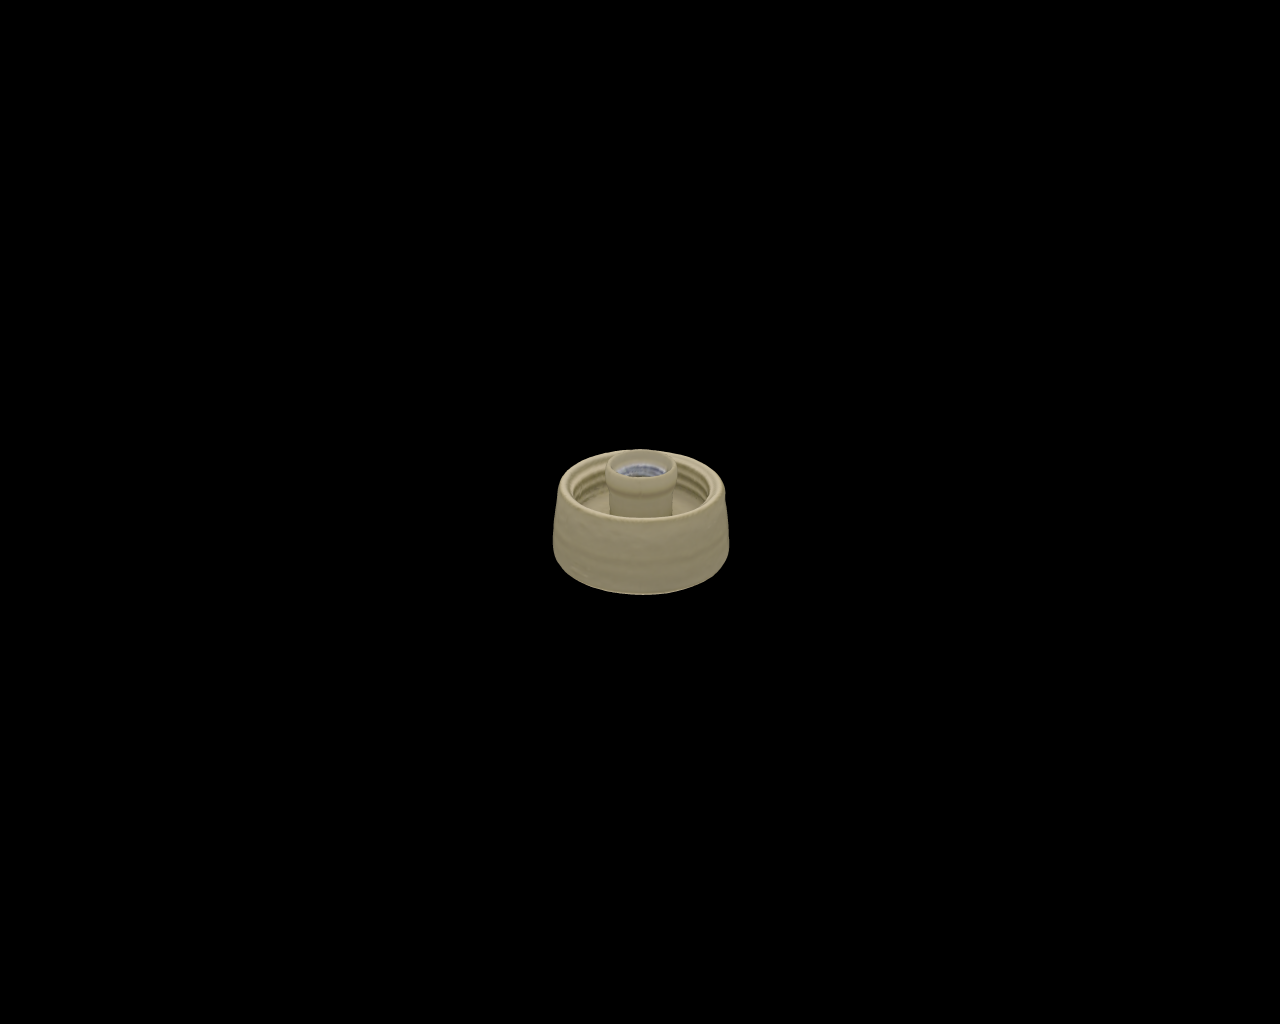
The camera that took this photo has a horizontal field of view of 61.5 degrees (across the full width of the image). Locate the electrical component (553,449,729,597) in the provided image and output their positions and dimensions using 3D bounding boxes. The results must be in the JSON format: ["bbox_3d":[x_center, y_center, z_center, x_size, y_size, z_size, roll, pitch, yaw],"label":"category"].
[{"bbox_3d":[0.001,-0.003,0.650,0.108,0.060,0.108,0,27,0],"label":"electrical component"}]
